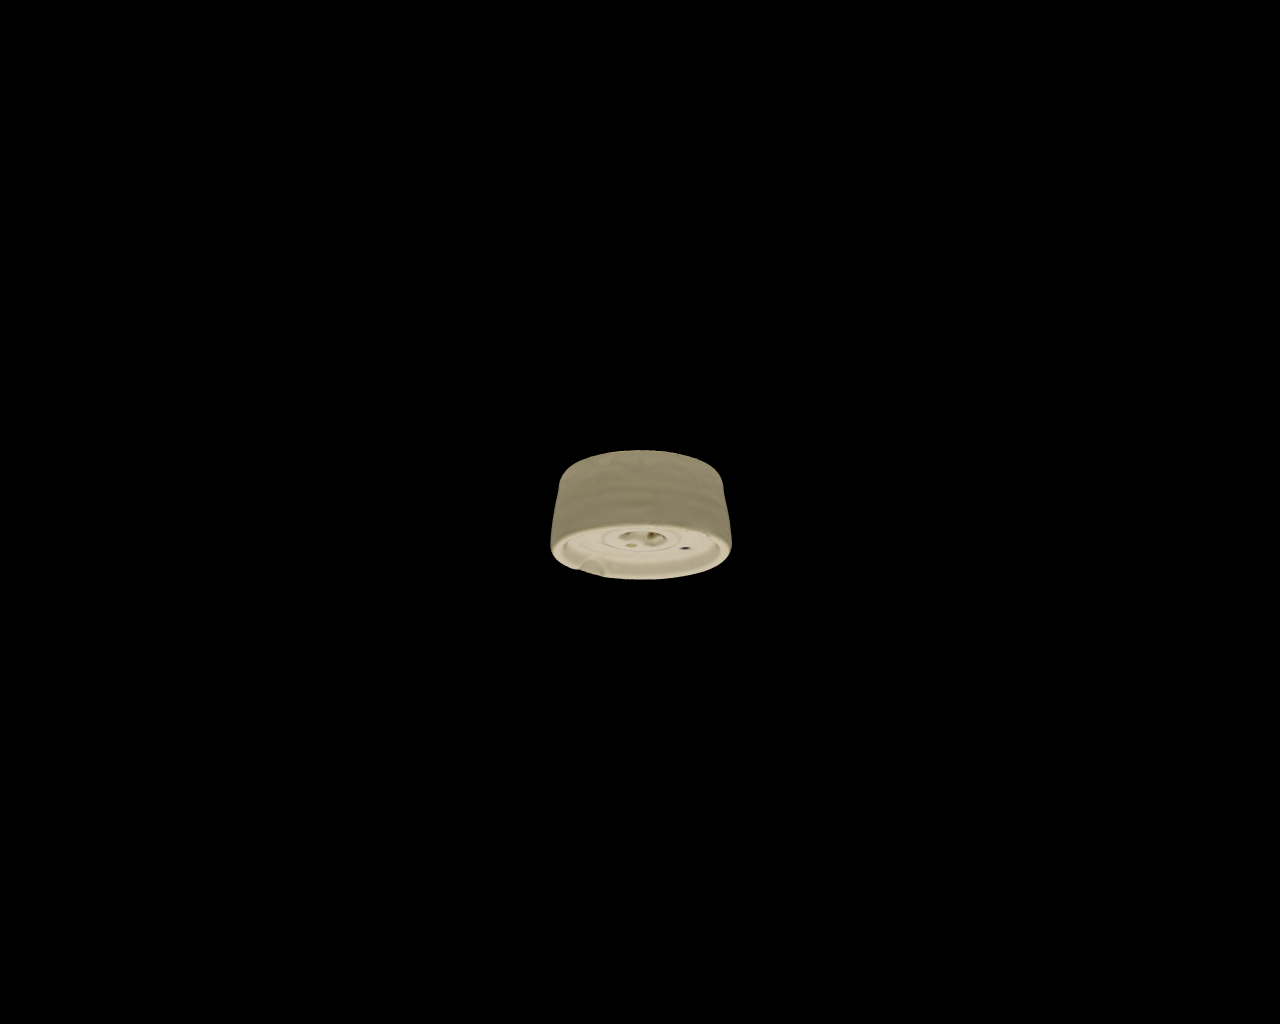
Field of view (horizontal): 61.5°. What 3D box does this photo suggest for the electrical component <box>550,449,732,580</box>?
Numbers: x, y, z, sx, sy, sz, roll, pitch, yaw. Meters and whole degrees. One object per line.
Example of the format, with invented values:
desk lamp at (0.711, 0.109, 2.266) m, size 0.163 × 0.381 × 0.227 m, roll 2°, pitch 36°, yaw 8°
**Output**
electrical component at (0.001, -0.003, 0.650) m, size 0.108 × 0.060 × 0.108 m, roll 0°, pitch -20°, yaw 0°
